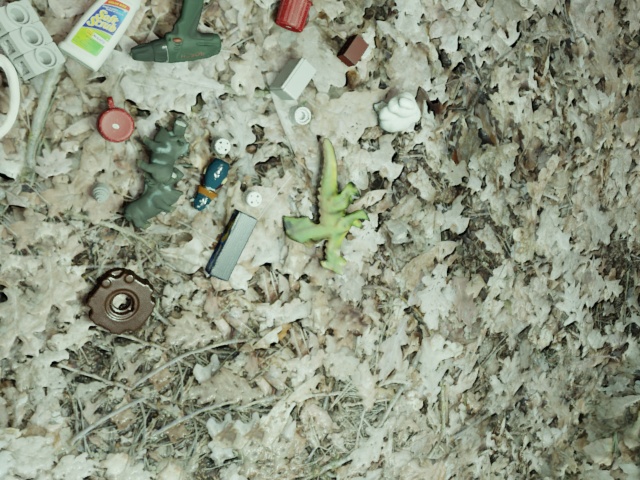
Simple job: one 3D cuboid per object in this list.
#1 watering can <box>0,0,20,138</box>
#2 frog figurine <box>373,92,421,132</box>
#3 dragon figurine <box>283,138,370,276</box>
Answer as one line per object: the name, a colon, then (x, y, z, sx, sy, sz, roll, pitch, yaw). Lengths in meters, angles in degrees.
watering can: (-0.799, -0.385, 1.143, 0.225, 0.104, 0.348, -4, 90, -25)
frog figurine: (0.248, -0.386, 1.564, 0.137, 0.161, 0.122, 4, 102, -24)
dragon figurine: (0.005, -0.078, 1.554, 0.244, 0.123, 0.405, -29, 109, -7)
